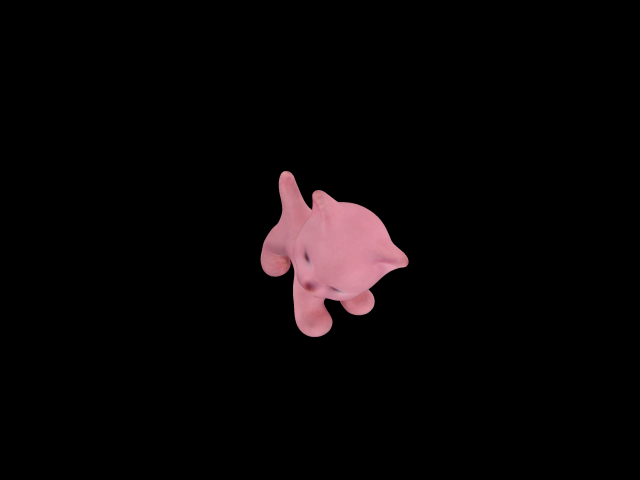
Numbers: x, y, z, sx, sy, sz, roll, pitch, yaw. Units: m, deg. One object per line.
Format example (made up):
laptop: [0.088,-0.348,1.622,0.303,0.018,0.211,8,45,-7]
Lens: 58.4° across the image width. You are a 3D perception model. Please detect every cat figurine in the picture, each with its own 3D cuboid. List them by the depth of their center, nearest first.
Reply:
cat figurine: [0.004,0.001,0.400,0.067,0.118,0.127,-22,48,-20]
